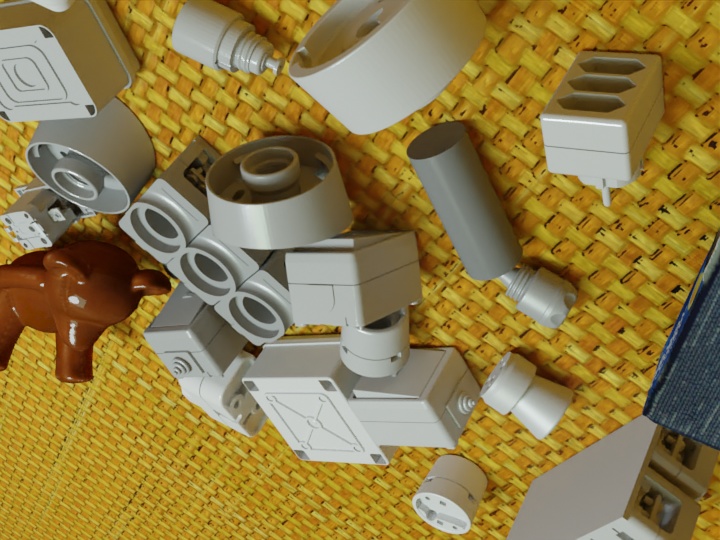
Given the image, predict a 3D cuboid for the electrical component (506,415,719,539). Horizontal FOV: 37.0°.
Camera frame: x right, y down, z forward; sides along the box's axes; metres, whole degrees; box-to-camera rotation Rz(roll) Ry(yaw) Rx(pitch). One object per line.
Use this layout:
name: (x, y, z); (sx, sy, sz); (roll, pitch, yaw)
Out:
electrical component: (0.184, 0.188, 0.813); (0.060, 0.105, 0.186); (36, 143, -3)

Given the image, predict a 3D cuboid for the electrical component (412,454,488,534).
electrical component: (0.081, 0.196, 0.945); (0.055, 0.047, 0.055); (20, 141, 18)

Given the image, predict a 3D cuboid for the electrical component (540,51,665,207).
electrical component: (0.137, -0.071, 0.597); (0.047, 0.065, 0.076); (10, 137, 29)

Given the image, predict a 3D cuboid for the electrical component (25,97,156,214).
electrical component: (-0.213, -0.093, 0.855); (0.099, 0.064, 0.099); (18, 153, 10)

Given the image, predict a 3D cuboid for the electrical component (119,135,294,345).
electrical component: (-0.104, -0.017, 0.839); (0.150, 0.061, 0.089); (42, 142, -11)

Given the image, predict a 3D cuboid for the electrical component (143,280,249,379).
electrical component: (-0.134, 0.047, 0.901); (0.062, 0.096, 0.061); (-6, 127, 40)

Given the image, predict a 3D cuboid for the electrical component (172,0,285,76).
electrical component: (-0.085, -0.148, 0.699); (0.078, 0.040, 0.040); (27, 142, 10)

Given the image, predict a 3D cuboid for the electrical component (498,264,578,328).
electrical component: (0.115, 0.012, 0.730); (0.061, 0.035, 0.035); (32, 143, 7)

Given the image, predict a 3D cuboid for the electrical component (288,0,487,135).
electrical component: (0.020, -0.122, 0.598); (0.108, 0.108, 0.060); (-16, 126, 45)

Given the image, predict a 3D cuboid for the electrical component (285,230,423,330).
electrical component: (0.000, 0.000, 0.766); (0.062, 0.096, 0.061); (1, 104, 36)

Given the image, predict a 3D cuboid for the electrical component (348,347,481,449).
electrical component: (0.048, 0.098, 0.852); (0.096, 0.061, 0.061); (-6, 128, 40)

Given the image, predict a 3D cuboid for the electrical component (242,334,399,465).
electrical component: (-0.027, 0.112, 0.926); (0.109, 0.056, 0.108); (-5, 128, 40)

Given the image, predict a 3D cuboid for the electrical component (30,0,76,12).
electrical component: (-0.181, -0.217, 0.630); (0.078, 0.113, 0.057); (26, 160, 11)

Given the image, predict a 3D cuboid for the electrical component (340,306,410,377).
electrical component: (0.012, 0.047, 0.829); (0.055, 0.055, 0.047); (20, 137, 18)

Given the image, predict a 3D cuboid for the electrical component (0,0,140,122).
electrical component: (-0.226, -0.156, 0.781); (0.113, 0.057, 0.078); (3, 133, 35)

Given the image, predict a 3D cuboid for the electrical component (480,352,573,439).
electrical component: (0.124, 0.093, 0.804); (0.055, 0.045, 0.045); (34, 143, 1)

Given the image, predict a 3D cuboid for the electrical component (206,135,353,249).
electrical component: (-0.057, -0.049, 0.743); (0.099, 0.099, 0.064); (12, 131, 27)

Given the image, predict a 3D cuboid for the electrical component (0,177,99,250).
electrical component: (-0.268, -0.052, 0.921); (0.081, 0.063, 0.042); (-6, 127, 41)

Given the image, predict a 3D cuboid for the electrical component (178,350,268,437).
electrical component: (-0.121, 0.104, 0.972); (0.059, 0.053, 0.095); (22, 158, 27)
